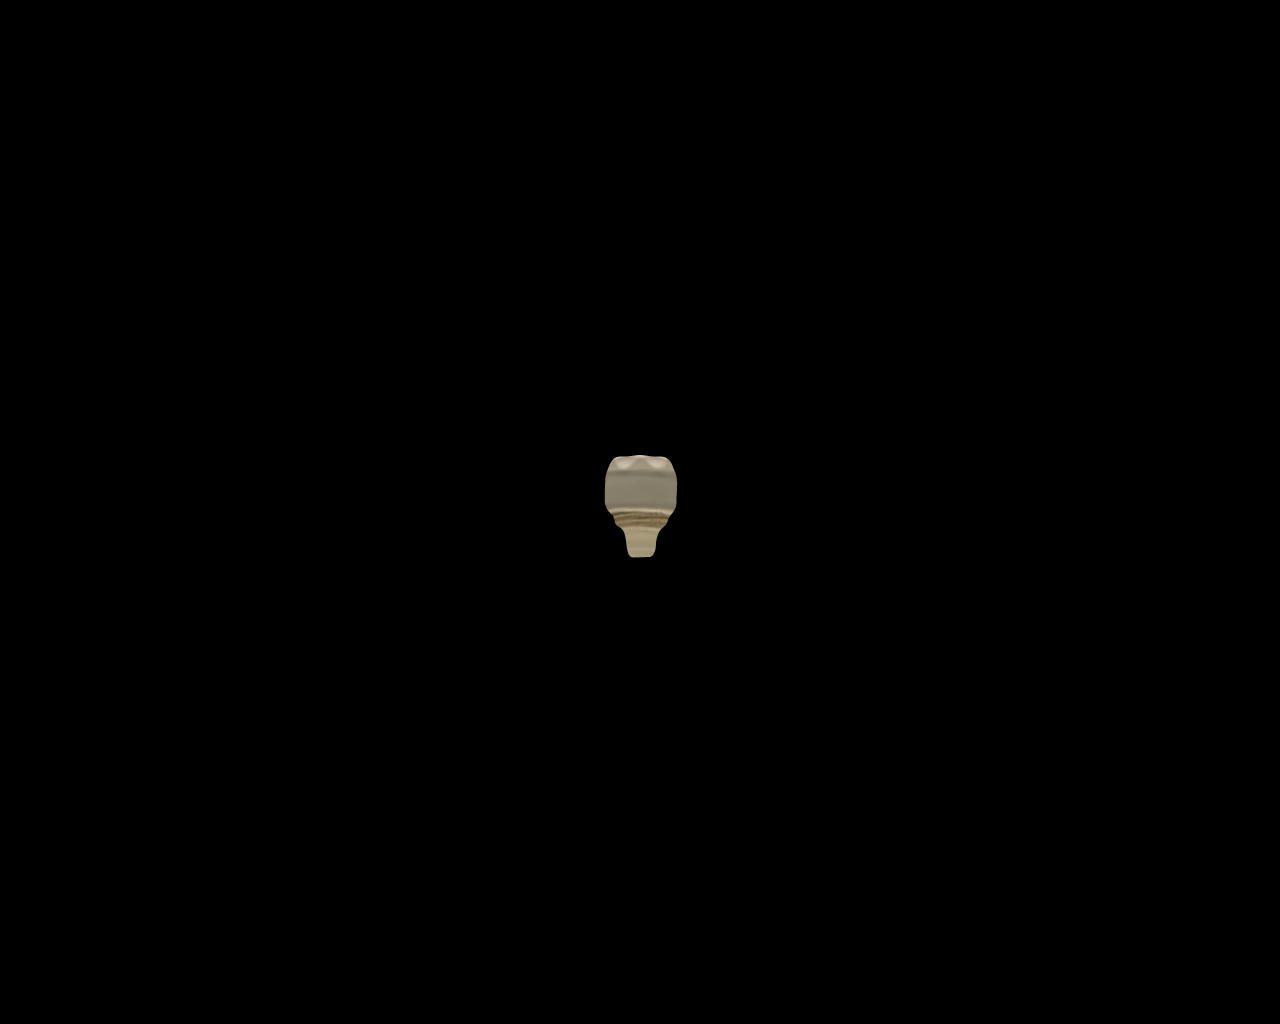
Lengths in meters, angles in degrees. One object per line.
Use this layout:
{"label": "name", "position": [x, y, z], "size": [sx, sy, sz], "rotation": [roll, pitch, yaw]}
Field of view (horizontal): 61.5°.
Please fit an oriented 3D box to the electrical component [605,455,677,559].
{"label": "electrical component", "position": [0.001, -0.003, 0.650], "size": [0.043, 0.062, 0.043], "rotation": [0, -4, 0]}
